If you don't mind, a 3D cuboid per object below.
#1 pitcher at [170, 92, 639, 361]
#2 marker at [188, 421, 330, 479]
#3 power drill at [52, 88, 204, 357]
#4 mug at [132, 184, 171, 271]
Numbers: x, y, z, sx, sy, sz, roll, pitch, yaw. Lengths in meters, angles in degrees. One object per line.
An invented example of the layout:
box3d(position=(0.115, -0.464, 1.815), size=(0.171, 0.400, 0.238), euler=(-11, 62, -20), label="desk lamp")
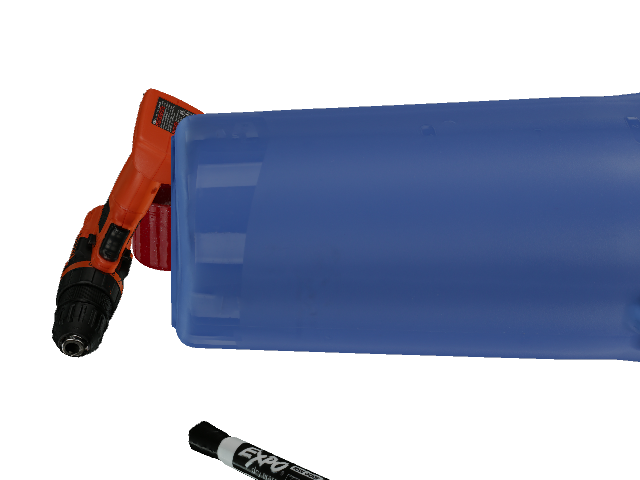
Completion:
box3d(position=(0.050, -0.012, 0.515), size=(0.242, 0.145, 0.149), euler=(0, -7, -7), label="pitcher")
box3d(position=(-0.031, 0.131, 0.614), size=(0.121, 0.020, 0.020), euler=(16, 10, 38), label="marker")
box3d(position=(-0.160, -0.017, 0.870), size=(0.057, 0.188, 0.184), euler=(25, 30, -18), label="power drill")
box3d(position=(-0.160, -0.026, 1.139), size=(0.093, 0.081, 0.117), euler=(-2, 28, -12), label="mug")
